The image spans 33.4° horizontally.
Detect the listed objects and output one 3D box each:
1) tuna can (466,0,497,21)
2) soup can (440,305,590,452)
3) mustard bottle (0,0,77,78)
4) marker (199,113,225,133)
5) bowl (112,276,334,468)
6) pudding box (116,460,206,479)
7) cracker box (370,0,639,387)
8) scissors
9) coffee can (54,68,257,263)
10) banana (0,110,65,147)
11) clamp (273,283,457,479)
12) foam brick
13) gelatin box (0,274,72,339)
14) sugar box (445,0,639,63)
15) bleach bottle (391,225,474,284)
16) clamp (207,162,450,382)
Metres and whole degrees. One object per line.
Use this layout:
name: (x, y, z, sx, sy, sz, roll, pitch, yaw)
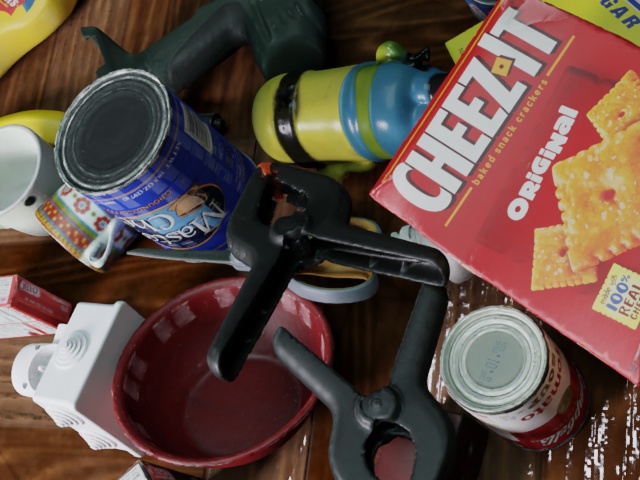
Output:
tuna can: (0.148, -0.207, 0.815, 0.086, 0.033, 0.086, -12, 64, 24)
soup can: (0.121, 0.087, 0.658, 0.069, 0.102, 0.068, -11, 63, 23)
mustard bottle: (-0.295, -0.228, 1.046, 0.192, 0.058, 0.096, -38, 52, 8)
marker: (-0.134, -0.103, 0.928, 0.121, 0.020, 0.020, 6, 72, 30)
bowl: (-0.063, 0.103, 0.760, 0.162, 0.055, 0.162, -10, 46, 10)
pudding box: (-0.134, 0.208, 0.748, 0.113, 0.090, 0.039, -43, 56, 5)
cracker box: (0.157, -0.035, 0.636, 0.214, 0.072, 0.164, 38, 97, 34)
scissors: (-0.040, 0.003, 0.802, 0.202, 0.016, 0.096, 14, 43, 29)
coffee can: (-0.121, -0.054, 0.826, 0.103, 0.140, 0.103, -11, 64, 23)
banana: (-0.300, -0.080, 0.999, 0.198, 0.037, 0.069, -27, 76, 17)
clamp: (0.047, 0.101, 0.666, 0.120, 0.039, 0.171, -30, 55, 8)
foam brick: (0.068, 0.150, 0.688, 0.051, 0.053, 0.078, 9, 73, 31)
gelatin box: (-0.266, 0.056, 0.895, 0.089, 0.073, 0.030, -7, 64, 25)
sugar box: (0.188, -0.145, 0.759, 0.176, 0.048, 0.093, -31, 58, 14)
bleach bottle: (0.167, -0.018, 0.706, 0.251, 0.068, 0.102, -17, 62, 24)
clamp: (-0.005, 0.001, 0.742, 0.164, 0.036, 0.210, -20, 34, 5)
